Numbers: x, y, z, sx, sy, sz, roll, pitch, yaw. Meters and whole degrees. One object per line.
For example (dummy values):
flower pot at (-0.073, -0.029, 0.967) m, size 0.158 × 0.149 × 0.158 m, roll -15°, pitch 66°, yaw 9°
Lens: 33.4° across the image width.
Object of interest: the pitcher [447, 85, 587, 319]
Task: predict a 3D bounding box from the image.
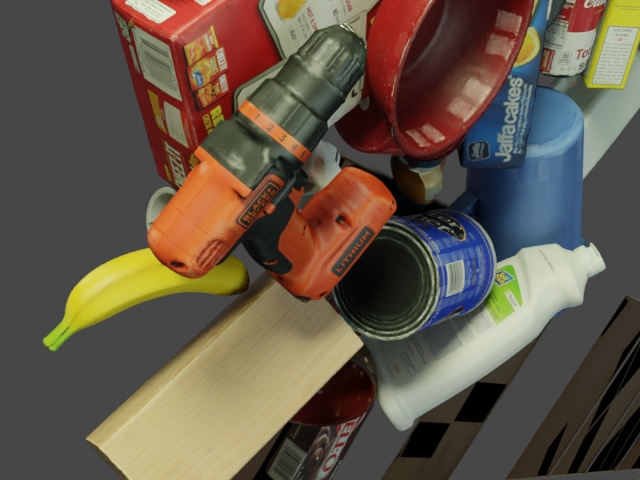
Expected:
pitcher at (0.199, -0.032, 1.095) m, size 0.243 × 0.145 × 0.149 m, roll 81°, pitch 29°, yaw -46°

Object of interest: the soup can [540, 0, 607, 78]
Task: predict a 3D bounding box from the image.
soup can at (0.230, -0.213, 1.004) m, size 0.068 × 0.069 × 0.102 m, roll -30°, pitch 142°, yaw -36°

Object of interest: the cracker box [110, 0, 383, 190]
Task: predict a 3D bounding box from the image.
cracker box at (-0.027, -0.142, 0.712) m, size 0.213 × 0.072 × 0.164 m, roll -41°, pitch 149°, yaw -23°

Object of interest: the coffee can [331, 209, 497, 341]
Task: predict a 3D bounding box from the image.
coffee can at (0.085, 0.028, 0.946) m, size 0.140 × 0.103 × 0.103 m, roll -10°, pitch 129°, yaw -61°

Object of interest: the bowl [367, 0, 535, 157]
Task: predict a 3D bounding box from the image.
bowl at (0.082, -0.141, 0.743) m, size 0.161 × 0.055 × 0.162 m, roll -38°, pitch 148°, yaw -30°

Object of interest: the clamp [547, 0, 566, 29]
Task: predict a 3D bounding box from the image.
clamp at (0.198, -0.236, 0.923) m, size 0.120 × 0.039 × 0.172 m, roll 12°, pitch 122°, yaw -11°

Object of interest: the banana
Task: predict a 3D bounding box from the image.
banana at (-0.116, 0.031, 0.800) m, size 0.197 × 0.037 × 0.070 m, roll -13°, pitch 154°, yaw -46°

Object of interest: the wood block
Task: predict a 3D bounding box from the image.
wood block at (-0.076, 0.122, 0.858) m, size 0.206 × 0.091 × 0.090 m, roll -44°, pitch -171°, yaw -18°

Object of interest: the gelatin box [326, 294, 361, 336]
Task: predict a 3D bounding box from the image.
gelatin box at (0.041, 0.053, 1.043) m, size 0.073 × 0.030 × 0.089 m, roll -54°, pitch 150°, yaw 4°

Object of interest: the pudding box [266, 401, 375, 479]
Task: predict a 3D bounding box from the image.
pudding box at (0.001, 0.210, 1.137) m, size 0.113 × 0.039 × 0.089 m, roll -59°, pitch 150°, yaw 8°

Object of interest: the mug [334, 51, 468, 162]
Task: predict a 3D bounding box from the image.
mug at (0.070, -0.115, 0.846) m, size 0.081 × 0.093 × 0.117 m, roll -4°, pitch 152°, yaw -47°

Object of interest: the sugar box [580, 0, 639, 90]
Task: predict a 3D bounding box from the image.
sugar box at (0.286, -0.243, 1.026) m, size 0.048 × 0.093 × 0.176 m, roll 3°, pitch 131°, yaw -8°

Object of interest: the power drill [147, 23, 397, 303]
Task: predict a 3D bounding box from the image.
power drill at (-0.013, -0.039, 0.712) m, size 0.184 × 0.057 × 0.187 m, roll -49°, pitch 152°, yaw 3°

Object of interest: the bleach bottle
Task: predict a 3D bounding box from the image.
bleach bottle at (0.162, 0.081, 1.033) m, size 0.251 × 0.103 × 0.068 m, roll -29°, pitch 144°, yaw 5°
